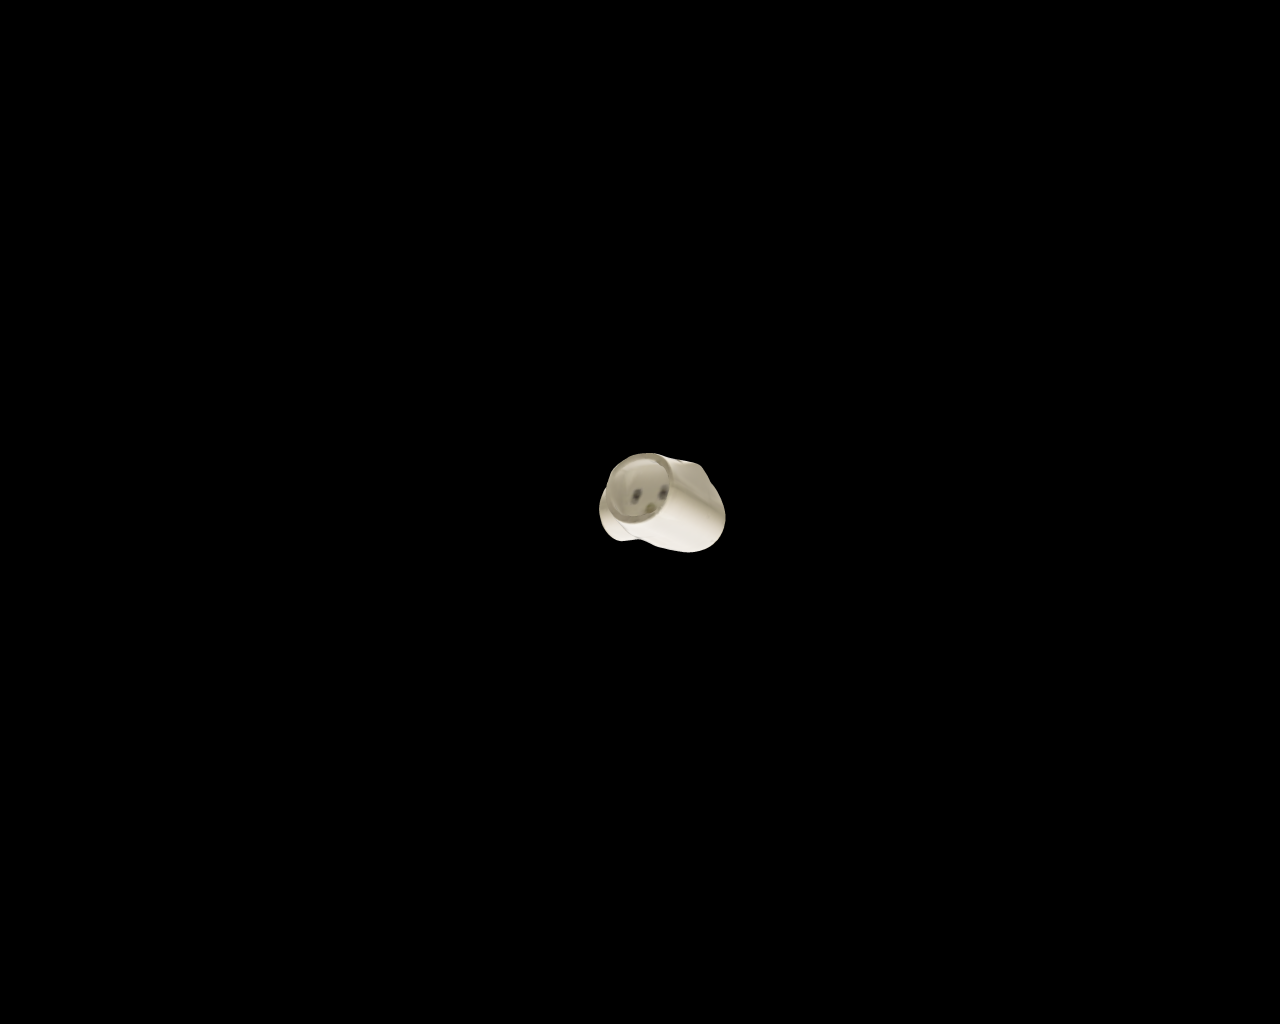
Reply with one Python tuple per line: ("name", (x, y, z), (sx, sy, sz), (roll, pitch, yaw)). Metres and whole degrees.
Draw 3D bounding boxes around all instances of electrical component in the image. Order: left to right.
("electrical component", (0.001, -0.003, 0.650), (0.079, 0.043, 0.077), (-8, -18, 27))
